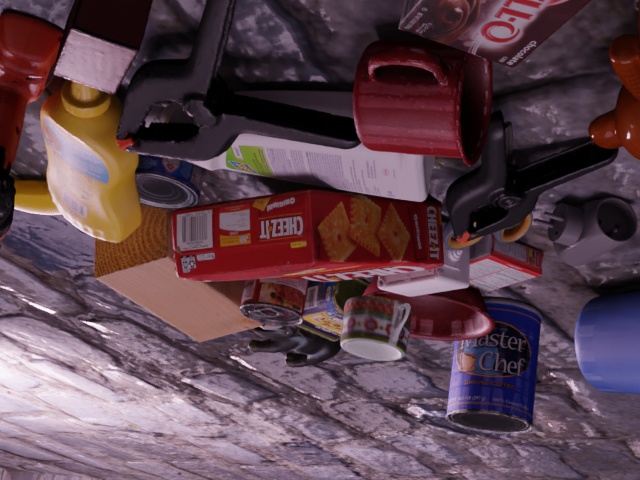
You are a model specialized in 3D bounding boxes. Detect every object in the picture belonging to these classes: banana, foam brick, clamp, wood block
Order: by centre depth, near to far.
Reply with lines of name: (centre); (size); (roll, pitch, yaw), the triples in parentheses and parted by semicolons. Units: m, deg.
foam brick: (-0.162, -0.152, 0.793); (0.051, 0.053, 0.078); (17, 158, -18)
clamp: (-0.087, -0.116, 0.814); (0.210, 0.036, 0.164); (-9, 130, 34)
clamp: (0.150, -0.051, 0.895); (0.120, 0.039, 0.172); (20, 141, -24)
banana: (-0.267, -0.055, 1.110); (0.198, 0.037, 0.069); (-12, 132, 41)
wood block: (-0.150, 0.030, 1.172); (0.091, 0.090, 0.205); (-17, 150, 20)

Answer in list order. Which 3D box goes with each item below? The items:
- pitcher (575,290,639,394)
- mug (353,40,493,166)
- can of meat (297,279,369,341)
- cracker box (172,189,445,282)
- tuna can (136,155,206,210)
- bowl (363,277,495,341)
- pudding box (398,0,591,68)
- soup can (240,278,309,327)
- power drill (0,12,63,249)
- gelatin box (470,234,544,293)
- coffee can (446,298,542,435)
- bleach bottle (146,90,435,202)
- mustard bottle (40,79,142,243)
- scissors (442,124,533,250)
pitcher: (0.400, 0.102, 1.113); (0.243, 0.145, 0.149); (-9, 140, 47)
mug: (0.070, -0.106, 0.760); (0.082, 0.093, 0.117); (6, 167, 22)
can of meat: (0.023, 0.081, 1.295); (0.102, 0.057, 0.084); (27, 151, -38)
cracker box: (-0.007, 0.001, 0.999); (0.164, 0.072, 0.213); (-7, 173, 37)
tuna can: (-0.157, -0.061, 1.044); (0.086, 0.033, 0.086); (8, 158, 3)
bowl: (0.120, 0.065, 1.213); (0.162, 0.055, 0.162); (8, 158, 3)
pudding box: (0.114, -0.160, 0.674); (0.090, 0.039, 0.114); (16, 158, -17)
soup can: (-0.044, 0.034, 1.141); (0.068, 0.102, 0.068); (8, 159, 3)
power drill: (-0.252, -0.079, 0.833); (0.057, 0.187, 0.185); (19, 158, -20)
gelatin box: (0.177, 0.024, 1.123); (0.073, 0.030, 0.089); (20, 156, -29)
coffee can: (0.209, 0.152, 1.279); (0.103, 0.140, 0.103); (8, 159, 3)
bleach bottle: (-0.032, -0.089, 0.888); (0.251, 0.068, 0.102); (8, 155, 12)
mustard bottle: (-0.203, -0.082, 0.945); (0.096, 0.058, 0.192); (37, 149, 16)
scissors: (0.145, -0.039, 0.966); (0.096, 0.016, 0.201); (-21, 151, 11)
